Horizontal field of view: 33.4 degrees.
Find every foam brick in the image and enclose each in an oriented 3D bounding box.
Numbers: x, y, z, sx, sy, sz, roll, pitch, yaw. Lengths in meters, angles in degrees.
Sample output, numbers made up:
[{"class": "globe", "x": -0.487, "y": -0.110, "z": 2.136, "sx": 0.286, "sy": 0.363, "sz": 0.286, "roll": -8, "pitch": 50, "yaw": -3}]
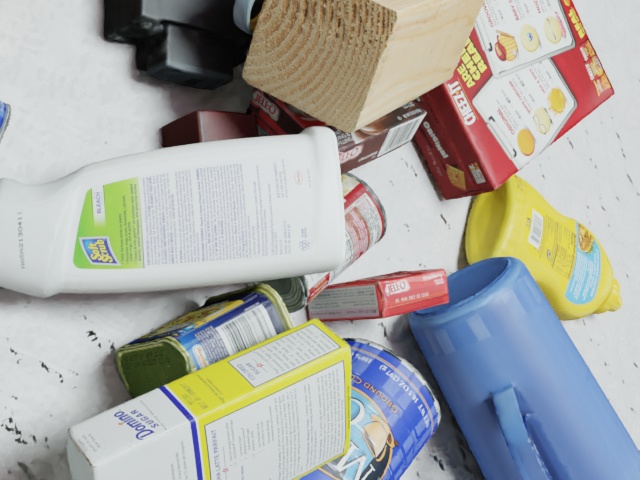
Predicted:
[{"class": "foam brick", "x": -0.077, "y": -0.050, "z": 0.771, "sx": 0.051, "sy": 0.053, "sz": 0.078, "roll": -4, "pitch": 86, "yaw": -39}]

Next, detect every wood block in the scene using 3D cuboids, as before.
[{"class": "wood block", "x": 0.040, "y": -0.155, "z": 0.774, "sx": 0.091, "sy": 0.090, "sz": 0.205, "roll": 28, "pitch": 27, "yaw": 14}]

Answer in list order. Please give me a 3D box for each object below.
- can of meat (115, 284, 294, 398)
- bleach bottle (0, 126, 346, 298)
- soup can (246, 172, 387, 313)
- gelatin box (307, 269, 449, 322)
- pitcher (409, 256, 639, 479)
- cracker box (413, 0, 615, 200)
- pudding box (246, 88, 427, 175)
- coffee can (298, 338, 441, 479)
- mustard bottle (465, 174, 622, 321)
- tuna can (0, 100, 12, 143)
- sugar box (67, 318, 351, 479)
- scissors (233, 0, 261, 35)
[{"class": "can of meat", "x": -0.077, "y": 0.075, "z": 0.716, "sx": 0.083, "sy": 0.102, "sz": 0.057, "roll": -26, "pitch": 96, "yaw": -36}, {"class": "bleach bottle", "x": -0.113, "y": -0.018, "z": 0.688, "sx": 0.250, "sy": 0.068, "sz": 0.102, "roll": -4, "pitch": 85, "yaw": -16}, {"class": "soup can", "x": -0.005, "y": 0.001, "z": 0.809, "sx": 0.102, "sy": 0.069, "sz": 0.068, "roll": -40, "pitch": 107, "yaw": -36}, {"class": "gelatin box", "x": 0.044, "y": 0.043, "z": 0.827, "sx": 0.073, "sy": 0.089, "sz": 0.030, "roll": -9, "pitch": 89, "yaw": -40}, {"class": "pitcher", "x": 0.173, "y": 0.143, "z": 0.886, "sx": 0.144, "sy": 0.149, "sz": 0.243, "roll": -35, "pitch": 101, "yaw": -25}, {"class": "cracker box", "x": 0.160, "y": -0.157, "z": 0.971, "sx": 0.213, "sy": 0.072, "sz": 0.164, "roll": -36, "pitch": 103, "yaw": -36}, {"class": "pudding box", "x": 0.013, "y": -0.099, "z": 0.835, "sx": 0.113, "sy": 0.039, "sz": 0.090, "roll": -25, "pitch": 61, "yaw": -41}, {"class": "coffee can", "x": 0.008, "y": 0.154, "z": 0.770, "sx": 0.140, "sy": 0.103, "sz": 0.103, "roll": -47, "pitch": 111, "yaw": -35}, {"class": "mustard bottle", "x": 0.219, "y": 0.021, "z": 0.994, "sx": 0.191, "sy": 0.058, "sz": 0.096, "roll": 30, "pitch": 60, "yaw": -31}, {"class": "tuna can", "x": -0.221, "y": -0.053, "z": 0.632, "sx": 0.033, "sy": 0.086, "sz": 0.086, "roll": 34, "pitch": 62, "yaw": -29}, {"class": "sugar box", "x": -0.062, "y": 0.123, "z": 0.648, "sx": 0.176, "sy": 0.048, "sz": 0.093, "roll": -20, "pitch": 127, "yaw": -28}, {"class": "scissors", "x": -0.025, "y": -0.157, "z": 0.775, "sx": 0.016, "sy": 0.202, "sz": 0.096, "roll": 32, "pitch": 71, "yaw": 14}]
